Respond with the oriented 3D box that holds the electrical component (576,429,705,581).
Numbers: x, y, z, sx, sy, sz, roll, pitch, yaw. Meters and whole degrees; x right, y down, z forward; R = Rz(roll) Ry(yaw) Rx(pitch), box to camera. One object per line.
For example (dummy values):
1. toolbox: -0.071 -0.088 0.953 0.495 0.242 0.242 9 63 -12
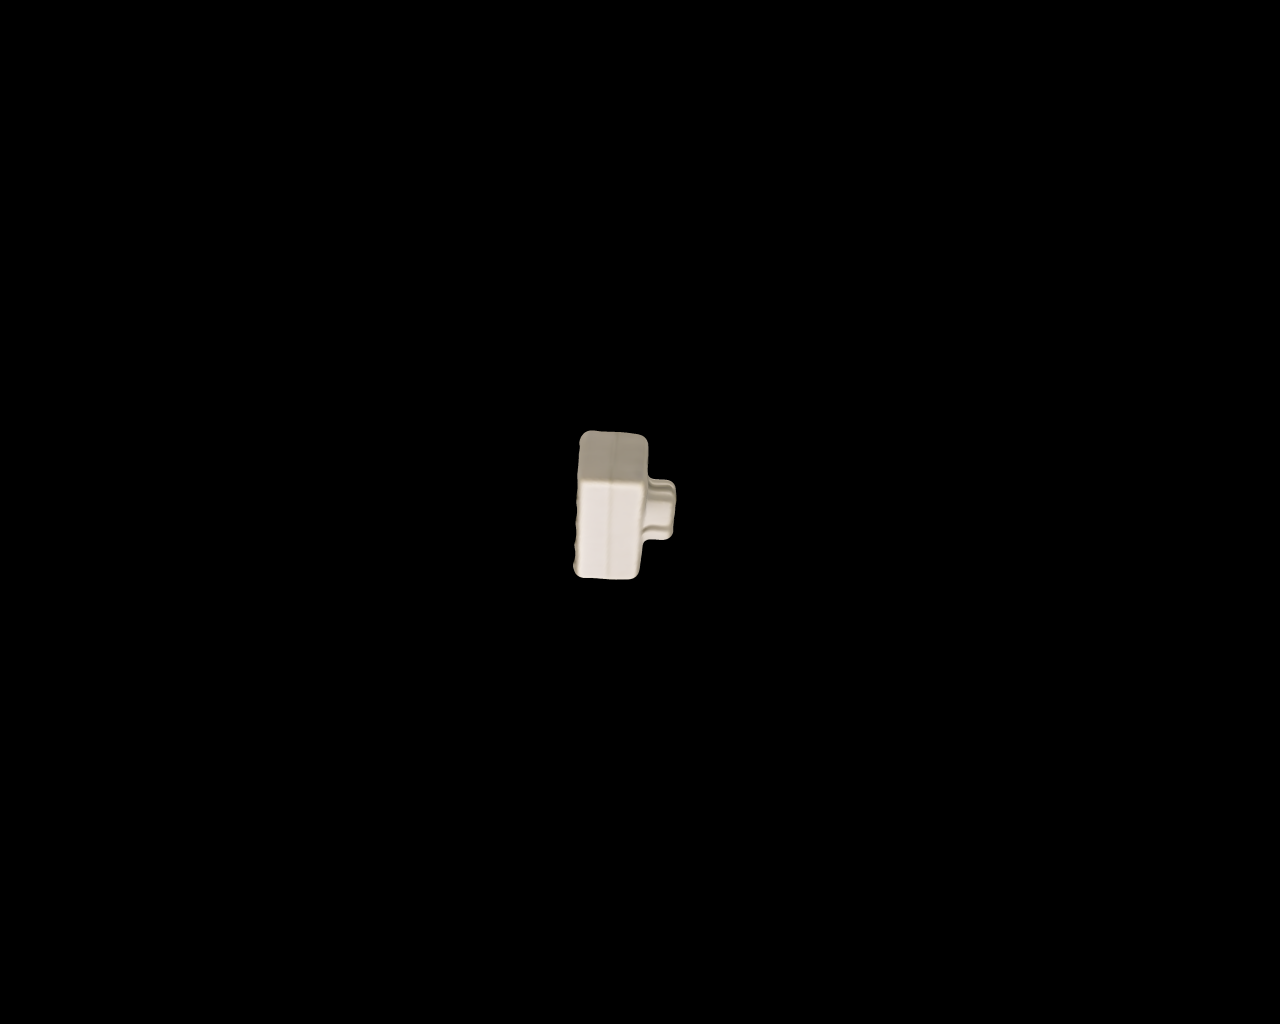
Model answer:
1. electrical component: 0.001 -0.003 0.650 0.076 0.083 0.047 2 43 -2
